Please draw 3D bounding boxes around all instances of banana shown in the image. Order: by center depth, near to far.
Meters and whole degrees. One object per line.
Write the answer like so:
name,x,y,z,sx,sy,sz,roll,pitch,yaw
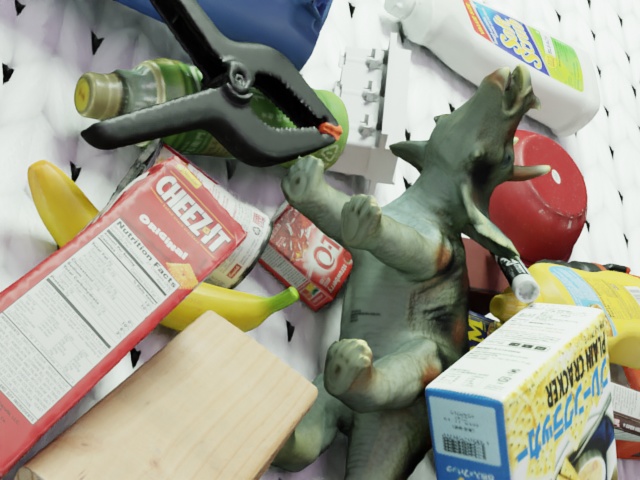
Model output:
banana,-0.115,0.017,0.720,0.197,0.070,0.037,27,12,-10

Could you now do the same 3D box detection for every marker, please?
marker,0.154,0.022,0.858,0.020,0.020,0.121,41,12,-12

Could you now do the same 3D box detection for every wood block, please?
wood block,-0.089,0.131,0.594,0.090,0.091,0.205,36,25,6

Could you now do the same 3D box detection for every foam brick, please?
foam brick,0.120,0.033,0.917,0.078,0.053,0.051,11,57,-37

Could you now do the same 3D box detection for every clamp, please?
clamp,-0.071,-0.118,0.758,0.209,0.036,0.164,15,67,-39

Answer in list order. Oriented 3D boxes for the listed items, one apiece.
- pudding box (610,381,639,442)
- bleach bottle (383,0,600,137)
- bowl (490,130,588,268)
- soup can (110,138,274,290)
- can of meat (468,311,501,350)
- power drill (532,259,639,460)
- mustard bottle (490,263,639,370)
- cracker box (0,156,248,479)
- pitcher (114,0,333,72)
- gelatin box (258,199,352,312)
pudding box,0.221,0.141,0.888,0.089,0.114,0.039,19,76,-30
bleach bottle,0.175,-0.196,1.108,0.250,0.068,0.102,19,52,-28
bowl,0.211,-0.051,1.047,0.161,0.055,0.162,21,52,-29
soup can,-0.092,-0.016,0.758,0.102,0.069,0.068,35,46,-18
can of meat,0.127,0.109,0.871,0.083,0.058,0.102,21,51,-32
power drill,0.278,0.108,0.999,0.184,0.057,0.187,10,59,-31
mustard bottle,0.215,0.063,0.894,0.191,0.058,0.096,8,41,-36
cracker box,-0.158,0.059,0.583,0.072,0.164,0.213,49,43,-7
pitcher,-0.108,-0.229,0.836,0.242,0.149,0.145,20,55,-16
gelatin box,-0.006,0.001,0.846,0.073,0.030,0.089,42,45,-9
